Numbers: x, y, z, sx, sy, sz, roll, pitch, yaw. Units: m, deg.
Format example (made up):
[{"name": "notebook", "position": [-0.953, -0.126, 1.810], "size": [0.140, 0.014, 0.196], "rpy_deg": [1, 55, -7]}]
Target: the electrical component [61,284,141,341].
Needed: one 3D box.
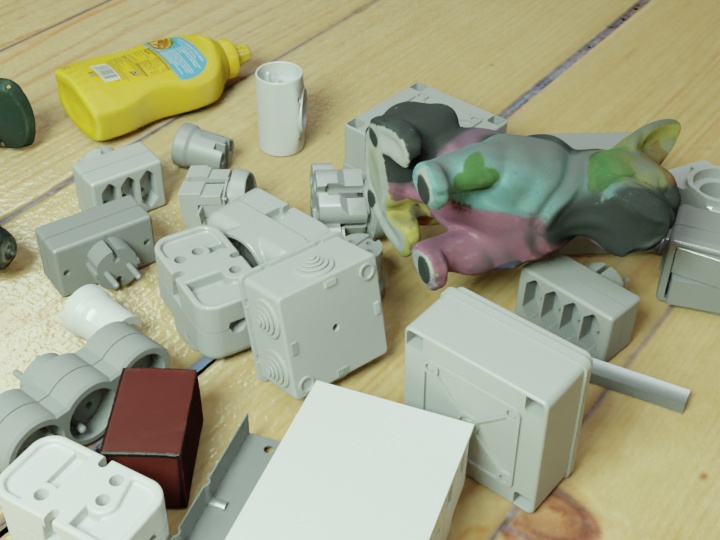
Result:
[{"name": "electrical component", "position": [-0.190, 0.038, 0.792], "size": [0.046, 0.040, 0.040], "rpy_deg": [30, 47, 24]}]

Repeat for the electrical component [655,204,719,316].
[{"name": "electrical component", "position": [0.272, -0.004, 0.837], "size": [0.096, 0.061, 0.061], "rpy_deg": [15, 41, 17]}]

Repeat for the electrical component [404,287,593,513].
[{"name": "electrical component", "position": [0.085, 0.082, 0.689], "size": [0.109, 0.108, 0.056], "rpy_deg": [28, 49, 30]}]

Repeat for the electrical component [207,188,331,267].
[{"name": "electrical component", "position": [-0.074, -0.017, 0.850], "size": [0.095, 0.053, 0.059], "rpy_deg": [30, 47, 30]}]

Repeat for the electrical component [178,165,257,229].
[{"name": "electrical component", "position": [-0.119, -0.062, 0.913], "size": [0.055, 0.048, 0.066], "rpy_deg": [0, 38, 10]}]

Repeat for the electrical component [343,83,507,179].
[{"name": "electrical component", "position": [0.059, -0.111, 0.967], "size": [0.109, 0.056, 0.109], "rpy_deg": [29, 47, 31]}]

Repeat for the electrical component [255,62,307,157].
[{"name": "electrical component", "position": [-0.072, -0.160, 1.009], "size": [0.044, 0.077, 0.079], "rpy_deg": [3, 39, 3]}]

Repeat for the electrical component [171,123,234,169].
[{"name": "electrical component", "position": [-0.142, -0.109, 0.975], "size": [0.046, 0.040, 0.040], "rpy_deg": [17, 41, 9]}]

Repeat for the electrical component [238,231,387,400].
[{"name": "electrical component", "position": [-0.030, 0.032, 0.757], "size": [0.100, 0.099, 0.048], "rpy_deg": [-26, 33, -29]}]

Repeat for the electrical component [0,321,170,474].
[{"name": "electrical component", "position": [-0.204, 0.080, 0.729], "size": [0.074, 0.052, 0.138], "rpy_deg": [28, 46, 29]}]

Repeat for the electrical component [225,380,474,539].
[{"name": "electrical component", "position": [-0.012, 0.160, 0.628], "size": [0.105, 0.060, 0.186], "rpy_deg": [14, 41, 15]}]

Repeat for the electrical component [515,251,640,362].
[{"name": "electrical component", "position": [0.175, 0.018, 0.818], "size": [0.076, 0.047, 0.083], "rpy_deg": [-31, 49, -34]}]

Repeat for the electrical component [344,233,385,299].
[{"name": "electrical component", "position": [0.000, 0.000, 0.837], "size": [0.040, 0.046, 0.040], "rpy_deg": [1, 39, -1]}]

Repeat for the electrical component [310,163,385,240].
[{"name": "electrical component", "position": [-0.009, -0.052, 0.891], "size": [0.057, 0.058, 0.078], "rpy_deg": [-2, 60, -9]}]

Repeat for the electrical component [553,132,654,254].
[{"name": "electrical component", "position": [0.198, -0.066, 0.916], "size": [0.109, 0.056, 0.108], "rpy_deg": [-2, 39, -3]}]

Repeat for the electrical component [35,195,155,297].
[{"name": "electrical component", "position": [-0.198, -0.010, 0.844], "size": [0.083, 0.047, 0.076], "rpy_deg": [-24, 45, -27]}]

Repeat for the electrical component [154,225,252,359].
[{"name": "electrical component", "position": [-0.111, 0.019, 0.801], "size": [0.054, 0.059, 0.095], "rpy_deg": [-20, 44, -24]}]

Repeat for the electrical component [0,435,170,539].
[{"name": "electrical component", "position": [-0.163, 0.149, 0.639], "size": [0.095, 0.059, 0.053], "rpy_deg": [20, 43, 22]}]

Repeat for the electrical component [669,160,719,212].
[{"name": "electrical component", "position": [0.295, -0.049, 0.897], "size": [0.050, 0.055, 0.089], "rpy_deg": [-17, 42, -21]}]

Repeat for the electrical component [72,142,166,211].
[{"name": "electrical component", "position": [-0.217, -0.082, 0.933], "size": [0.066, 0.047, 0.077], "rpy_deg": [-24, 45, -28]}]
